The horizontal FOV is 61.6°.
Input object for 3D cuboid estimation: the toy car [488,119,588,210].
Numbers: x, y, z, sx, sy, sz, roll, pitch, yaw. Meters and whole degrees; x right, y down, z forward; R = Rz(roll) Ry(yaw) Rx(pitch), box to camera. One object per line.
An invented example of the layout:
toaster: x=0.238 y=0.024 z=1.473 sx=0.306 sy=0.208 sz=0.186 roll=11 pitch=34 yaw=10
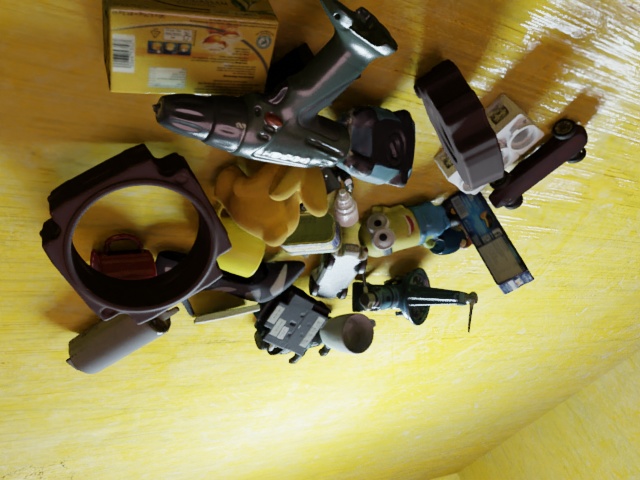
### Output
toy car: x=0.390 y=-0.135 z=0.974 sx=0.202 sy=0.053 sz=0.089 roll=-39 pitch=137 yaw=15

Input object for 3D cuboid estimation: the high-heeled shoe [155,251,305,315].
high-heeled shoe: x=-0.149 y=0.042 z=0.901 sx=0.249 sy=0.086 sz=0.145 roll=-22 pitch=128 yaw=-16

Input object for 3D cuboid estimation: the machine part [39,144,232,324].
machine part: x=-0.234 y=-0.005 z=0.701 sx=0.201 sy=0.087 sz=0.201 roll=-30 pitch=124 yaw=-9

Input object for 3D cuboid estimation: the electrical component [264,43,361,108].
electrical component: x=-0.014 y=-0.201 z=0.671 sx=0.119 sy=0.048 sz=0.074 roll=-28 pitch=145 yaw=5

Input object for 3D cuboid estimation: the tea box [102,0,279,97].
tea box: x=-0.139 y=-0.212 z=0.572 sx=0.169 sy=0.068 sz=0.098 roll=-5 pitch=141 yaw=-26

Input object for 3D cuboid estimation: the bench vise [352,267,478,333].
bench vise: x=0.191 y=0.113 z=1.087 sx=0.241 sy=0.129 sz=0.223 roll=-1 pitch=166 yaw=34

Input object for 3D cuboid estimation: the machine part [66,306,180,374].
machine part: x=-0.346 y=0.162 z=0.926 sx=0.243 sy=0.079 sz=0.079 roll=-29 pitch=144 yaw=16

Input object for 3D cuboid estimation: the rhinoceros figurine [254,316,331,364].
rhinoceros figurine: x=-0.050 y=0.210 z=1.159 sx=0.190 sy=0.073 sz=0.112 roll=-3 pitch=141 yaw=-26

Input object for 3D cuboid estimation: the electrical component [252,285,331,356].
electrical component: x=-0.061 y=0.149 z=1.044 sx=0.134 sy=0.058 sz=0.115 roll=34 pitch=92 yaw=-34

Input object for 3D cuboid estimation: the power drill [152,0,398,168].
power drill: x=-0.031 y=-0.164 z=0.570 sx=0.232 sy=0.086 sz=0.207 roll=14 pitch=126 yaw=-40

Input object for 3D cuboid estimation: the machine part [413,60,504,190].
machine part: x=0.193 y=-0.155 z=0.745 sx=0.056 sy=0.179 sz=0.179 roll=-28 pitch=144 yaw=11

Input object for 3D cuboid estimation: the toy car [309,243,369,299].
toy car: x=0.030 y=0.057 z=0.992 sx=0.073 sy=0.056 sz=0.201 roll=8 pitch=148 yaw=-12

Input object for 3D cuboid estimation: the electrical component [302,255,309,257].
electrical component: x=-0.002 y=-0.003 z=0.954 sx=0.063 sy=0.021 sz=0.094 roll=-6 pitch=143 yaw=-24

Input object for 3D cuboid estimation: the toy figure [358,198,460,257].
toy figure: x=0.158 y=-0.019 z=0.974 sx=0.180 sy=0.082 sz=0.089 roll=-16 pitch=142 yaw=-13

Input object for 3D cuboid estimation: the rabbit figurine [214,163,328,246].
rabbit figurine: x=-0.055 y=-0.089 z=0.730 sx=0.122 sy=0.162 sz=0.173 roll=20 pitch=109 yaw=-29

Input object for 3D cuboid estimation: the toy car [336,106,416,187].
toy car: x=0.061 y=-0.130 z=0.750 sx=0.161 sy=0.103 sz=0.109 roll=-5 pitch=99 yaw=-48

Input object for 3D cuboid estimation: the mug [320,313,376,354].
mug: x=0.056 y=0.185 z=1.114 sx=0.109 sy=0.080 sz=0.107 roll=-26 pitch=-170 yaw=-36

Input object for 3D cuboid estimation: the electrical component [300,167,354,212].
electrical component: x=0.006 y=-0.087 z=0.832 sx=0.102 sy=0.045 sz=0.078 roll=-26 pitch=145 yaw=4

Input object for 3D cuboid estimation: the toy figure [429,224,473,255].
toy figure: x=0.271 y=-0.004 z=1.060 sx=0.154 sy=0.064 sz=0.057 roll=-13 pitch=141 yaw=-46

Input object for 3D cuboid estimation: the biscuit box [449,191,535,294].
biscuit box: x=0.303 y=-0.005 z=0.963 sx=0.059 sy=0.203 sz=0.062 roll=-32 pitch=145 yaw=17
